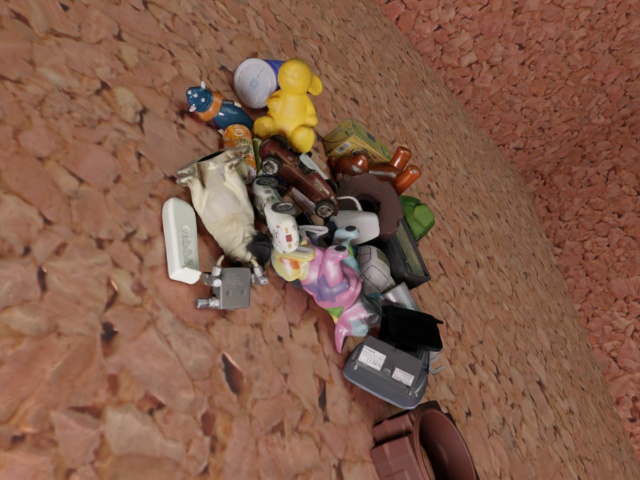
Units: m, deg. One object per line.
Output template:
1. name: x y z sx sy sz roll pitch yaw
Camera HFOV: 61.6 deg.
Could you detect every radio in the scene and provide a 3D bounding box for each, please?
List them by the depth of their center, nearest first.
1. radio: 0.171 0.007 1.299 0.131 0.073 0.229 9 53 -54

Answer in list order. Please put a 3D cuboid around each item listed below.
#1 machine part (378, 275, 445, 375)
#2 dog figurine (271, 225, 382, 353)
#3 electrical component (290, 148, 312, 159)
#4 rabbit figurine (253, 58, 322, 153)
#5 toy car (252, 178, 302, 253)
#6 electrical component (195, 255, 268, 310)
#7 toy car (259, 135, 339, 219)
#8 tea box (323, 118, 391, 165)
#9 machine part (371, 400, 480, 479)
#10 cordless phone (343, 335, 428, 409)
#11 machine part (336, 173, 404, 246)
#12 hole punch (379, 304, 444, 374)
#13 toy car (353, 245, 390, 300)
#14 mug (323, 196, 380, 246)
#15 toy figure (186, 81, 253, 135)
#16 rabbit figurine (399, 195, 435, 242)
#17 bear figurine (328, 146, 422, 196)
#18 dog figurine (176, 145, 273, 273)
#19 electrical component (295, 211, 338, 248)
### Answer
1. machine part: 0.190 0.179 1.157 0.243 0.079 0.079 61 29 4
2. dog figurine: 0.012 0.091 0.961 0.108 0.192 0.219 -64 151 -60
3. electrical component: -0.049 -0.183 1.165 0.094 0.063 0.021 49 30 -17
4. rabbit figurine: -0.047 -0.282 1.073 0.122 0.173 0.162 17 43 11
5. toy car: -0.079 -0.047 0.927 0.202 0.056 0.073 -126 -156 -56
6. electrical component: -0.128 0.064 0.787 0.102 0.045 0.078 10 79 -38
7. toy car: -0.032 -0.121 1.023 0.202 0.053 0.089 38 33 -21
8. tea box: 0.100 -0.232 1.405 0.169 0.098 0.068 28 41 -44
9. machine part: 0.190 0.393 0.938 0.201 0.087 0.201 7 55 -56
10. cordless phone: 0.129 0.250 1.000 0.147 0.088 0.184 23 -12 19
11. machine part: 0.102 -0.071 1.212 0.179 0.056 0.179 8 63 -15
12. hole punch: 0.175 0.199 1.072 0.142 0.092 0.116 11 32 -3
13. toy car: 0.095 0.066 1.099 0.109 0.103 0.162 44 33 -24
14. mug: 0.065 -0.037 1.114 0.081 0.107 0.109 174 -90 -78
15. toy figure: -0.194 -0.241 1.008 0.154 0.058 0.064 27 63 -47
16. rabbit figurine: 0.225 -0.082 1.435 0.170 0.121 0.159 47 24 14
17. bear figurine: 0.130 -0.178 1.332 0.196 0.132 0.120 17 38 -26
18. dog figurine: -0.143 -0.045 0.880 0.172 0.121 0.190 -82 155 -64
19. electrical component: -0.002 -0.003 1.052 0.119 0.075 0.048 55 30 3
